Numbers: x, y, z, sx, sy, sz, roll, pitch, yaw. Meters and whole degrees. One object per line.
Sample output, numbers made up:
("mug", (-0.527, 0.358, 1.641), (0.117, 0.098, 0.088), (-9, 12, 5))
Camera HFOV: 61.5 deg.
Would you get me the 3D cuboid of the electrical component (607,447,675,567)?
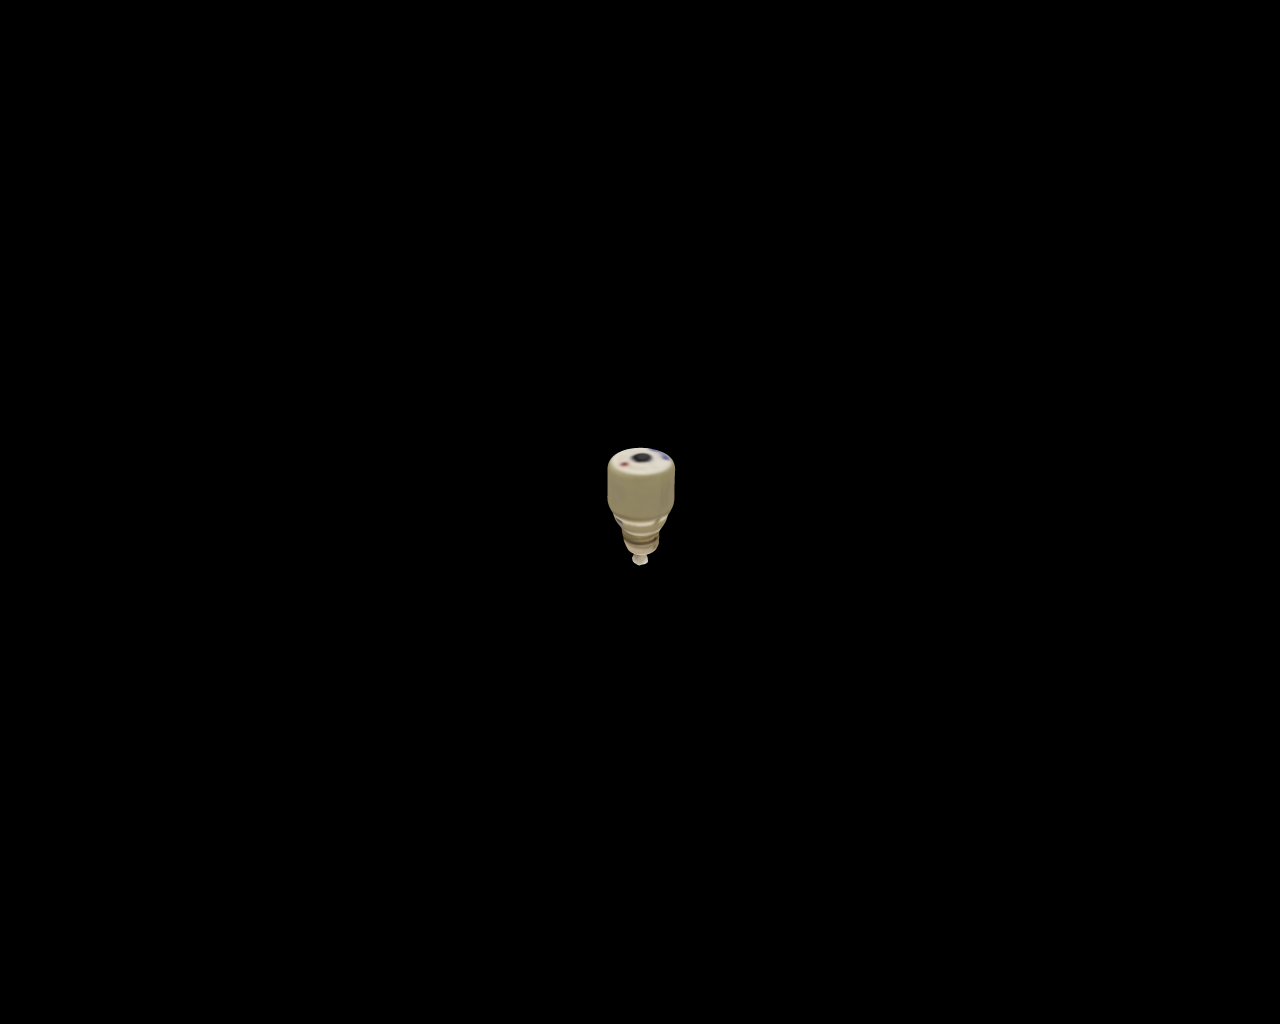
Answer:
("electrical component", (0.001, -0.003, 0.650), (0.040, 0.078, 0.040), (0, 29, 0))
